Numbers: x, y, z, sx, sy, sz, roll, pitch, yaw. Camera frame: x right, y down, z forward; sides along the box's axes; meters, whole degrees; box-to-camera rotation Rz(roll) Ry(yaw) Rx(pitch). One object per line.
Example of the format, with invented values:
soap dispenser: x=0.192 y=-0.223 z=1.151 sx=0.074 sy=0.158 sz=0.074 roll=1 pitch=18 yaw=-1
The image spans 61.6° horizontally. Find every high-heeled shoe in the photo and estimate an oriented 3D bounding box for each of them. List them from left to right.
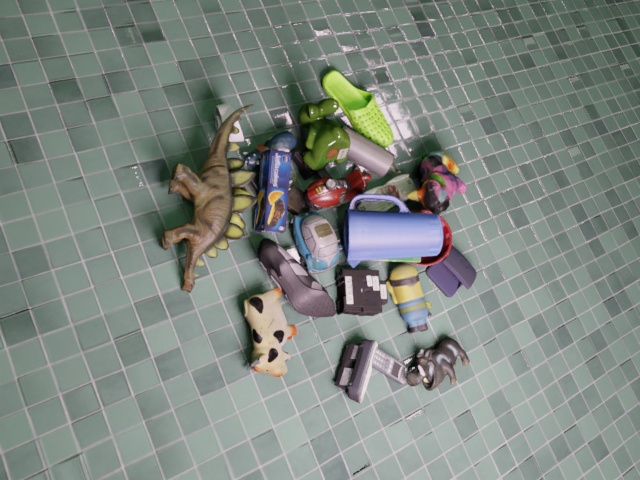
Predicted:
high-heeled shoe: x=-0.058 y=0.094 z=1.311 sx=0.086 sy=0.145 sz=0.248 roll=-39 pitch=129 yaw=9

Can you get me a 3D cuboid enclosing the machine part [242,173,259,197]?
machine part: x=-0.146 y=-0.149 z=1.368 sx=0.139 sy=0.039 sz=0.084 roll=-31 pitch=82 yaw=-26

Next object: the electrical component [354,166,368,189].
electrical component: x=0.097 y=-0.156 z=1.478 sx=0.063 sy=0.021 sz=0.094 roll=36 pitch=64 yaw=-7

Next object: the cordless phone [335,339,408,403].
cordless phone: x=0.138 y=0.336 z=1.306 sx=0.184 sy=0.089 sz=0.146 roll=35 pitch=61 yaw=-30

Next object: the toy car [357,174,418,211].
toy car: x=0.183 y=-0.119 z=1.481 sx=0.202 sy=0.056 sz=0.073 roll=-28 pitch=85 yaw=-28

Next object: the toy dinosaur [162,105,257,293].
toy dinosaur: x=-0.253 y=-0.108 z=1.254 sx=0.198 sy=0.105 sz=0.471 roll=11 pitch=85 yaw=-22

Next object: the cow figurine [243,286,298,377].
cow figurine: x=-0.122 y=0.217 z=1.228 sx=0.127 sy=0.085 sz=0.195 roll=-16 pitch=76 yaw=-23

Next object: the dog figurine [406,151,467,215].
dog figurine: x=0.305 y=-0.159 z=1.465 sx=0.219 sy=0.108 sz=0.191 roll=-7 pitch=71 yaw=-56

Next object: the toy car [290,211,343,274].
toy car: x=-0.003 y=-0.004 z=1.342 sx=0.109 sy=0.103 sz=0.161 roll=-18 pitch=82 yaw=-27

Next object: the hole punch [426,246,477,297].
hole punch: x=0.373 y=0.079 z=1.477 sx=0.142 sy=0.092 sz=0.116 roll=45 pitch=58 yaw=1

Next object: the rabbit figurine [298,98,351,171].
rabbit figurine: x=-0.007 y=-0.287 z=1.371 sx=0.121 sy=0.159 sz=0.170 roll=-24 pitch=66 yaw=-18

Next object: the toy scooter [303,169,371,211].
toy scooter: x=0.053 y=-0.131 z=1.359 sx=0.184 sy=0.135 sz=0.075 roll=-9 pitch=75 yaw=-49

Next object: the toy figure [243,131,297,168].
toy figure: x=-0.130 y=-0.227 z=1.389 sx=0.154 sy=0.064 sz=0.057 roll=-36 pitch=125 yaw=-23

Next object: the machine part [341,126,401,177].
machine part: x=0.117 y=-0.244 z=1.485 sx=0.243 sy=0.079 sz=0.079 roll=26 pitch=65 yaw=-13

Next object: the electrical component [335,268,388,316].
electrical component: x=0.108 y=0.134 z=1.365 sx=0.134 sy=0.058 sz=0.115 roll=6 pitch=73 yaw=-21

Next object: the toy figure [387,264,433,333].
toy figure: x=0.237 y=0.149 z=1.395 sx=0.082 sy=0.089 sz=0.180 roll=-7 pitch=73 yaw=-31

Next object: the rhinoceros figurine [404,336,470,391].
rhinoceros figurine: x=0.295 y=0.315 z=1.360 sx=0.190 sy=0.073 sz=0.112 roll=-30 pitch=90 yaw=-35

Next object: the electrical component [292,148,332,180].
electrical component: x=-0.015 y=-0.195 z=1.430 sx=0.075 sy=0.048 sz=0.119 roll=-39 pitch=90 yaw=-28

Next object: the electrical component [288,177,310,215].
electrical component: x=-0.062 y=-0.111 z=1.385 sx=0.102 sy=0.045 sz=0.078 roll=39 pitch=61 yaw=-7

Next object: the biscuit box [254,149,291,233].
biscuit box: x=-0.115 y=-0.119 z=1.321 sx=0.063 sy=0.059 sz=0.202 roll=5 pitch=88 yaw=-31
